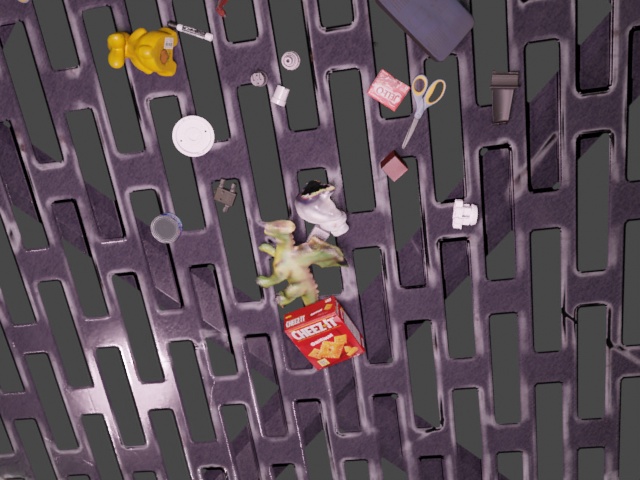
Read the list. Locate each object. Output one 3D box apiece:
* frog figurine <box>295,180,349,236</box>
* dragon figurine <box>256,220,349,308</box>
[{"bbox_3d":[0.004,-0.071,1.413,0.137,0.125,0.157,3,123,39],"label":"frog figurine"},{"bbox_3d":[-0.032,0.088,1.429,0.240,0.125,0.405,-23,124,35],"label":"dragon figurine"}]
